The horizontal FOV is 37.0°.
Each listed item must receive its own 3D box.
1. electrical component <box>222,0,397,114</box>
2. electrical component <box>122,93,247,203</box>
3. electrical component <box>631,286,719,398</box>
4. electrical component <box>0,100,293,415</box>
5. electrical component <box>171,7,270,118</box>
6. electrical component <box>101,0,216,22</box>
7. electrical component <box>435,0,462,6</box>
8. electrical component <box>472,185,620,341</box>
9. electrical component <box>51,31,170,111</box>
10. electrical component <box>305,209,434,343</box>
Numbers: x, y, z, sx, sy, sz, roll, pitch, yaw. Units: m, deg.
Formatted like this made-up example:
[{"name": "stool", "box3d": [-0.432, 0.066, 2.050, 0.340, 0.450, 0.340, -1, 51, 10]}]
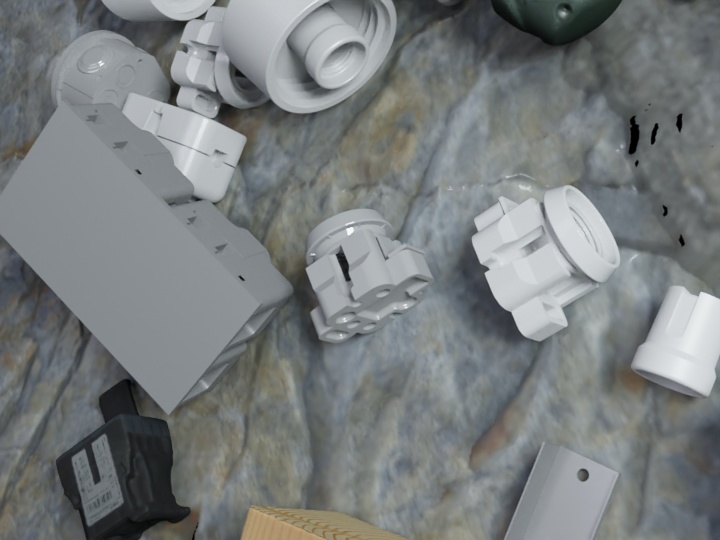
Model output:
[{"name": "electrical component", "box3d": [-0.027, -0.150, 0.690, 0.108, 0.108, 0.060, -47, 61, 16]}, {"name": "electrical component", "box3d": [-0.136, -0.085, 0.781, 0.095, 0.054, 0.059, 22, 90, 38]}, {"name": "electrical component", "box3d": [0.163, 0.036, 0.540, 0.040, 0.040, 0.046, 19, 82, 38]}, {"name": "electrical component", "box3d": [-0.146, -0.012, 0.719, 0.186, 0.060, 0.105, 45, 113, 10]}, {"name": "electrical component", "box3d": [-0.092, -0.146, 0.765, 0.057, 0.058, 0.078, 17, 87, 41]}, {"name": "electrical component", "box3d": [-0.143, -0.237, 0.799, 0.060, 0.108, 0.108, 14, 85, 32]}, {"name": "electrical component", "box3d": [0.042, -0.243, 0.695, 0.109, 0.056, 0.108, 39, 101, 37]}, {"name": "electrical component", "box3d": [0.103, -0.010, 0.585, 0.057, 0.058, 0.078, -34, 59, 27]}, {"name": "electrical component", "box3d": [-0.189, -0.137, 0.820, 0.051, 0.080, 0.080, 30, 95, 32]}, {"name": "electrical component", "box3d": [0.000, 0.000, 0.657, 0.078, 0.058, 0.057, -34, 62, 24]}]
